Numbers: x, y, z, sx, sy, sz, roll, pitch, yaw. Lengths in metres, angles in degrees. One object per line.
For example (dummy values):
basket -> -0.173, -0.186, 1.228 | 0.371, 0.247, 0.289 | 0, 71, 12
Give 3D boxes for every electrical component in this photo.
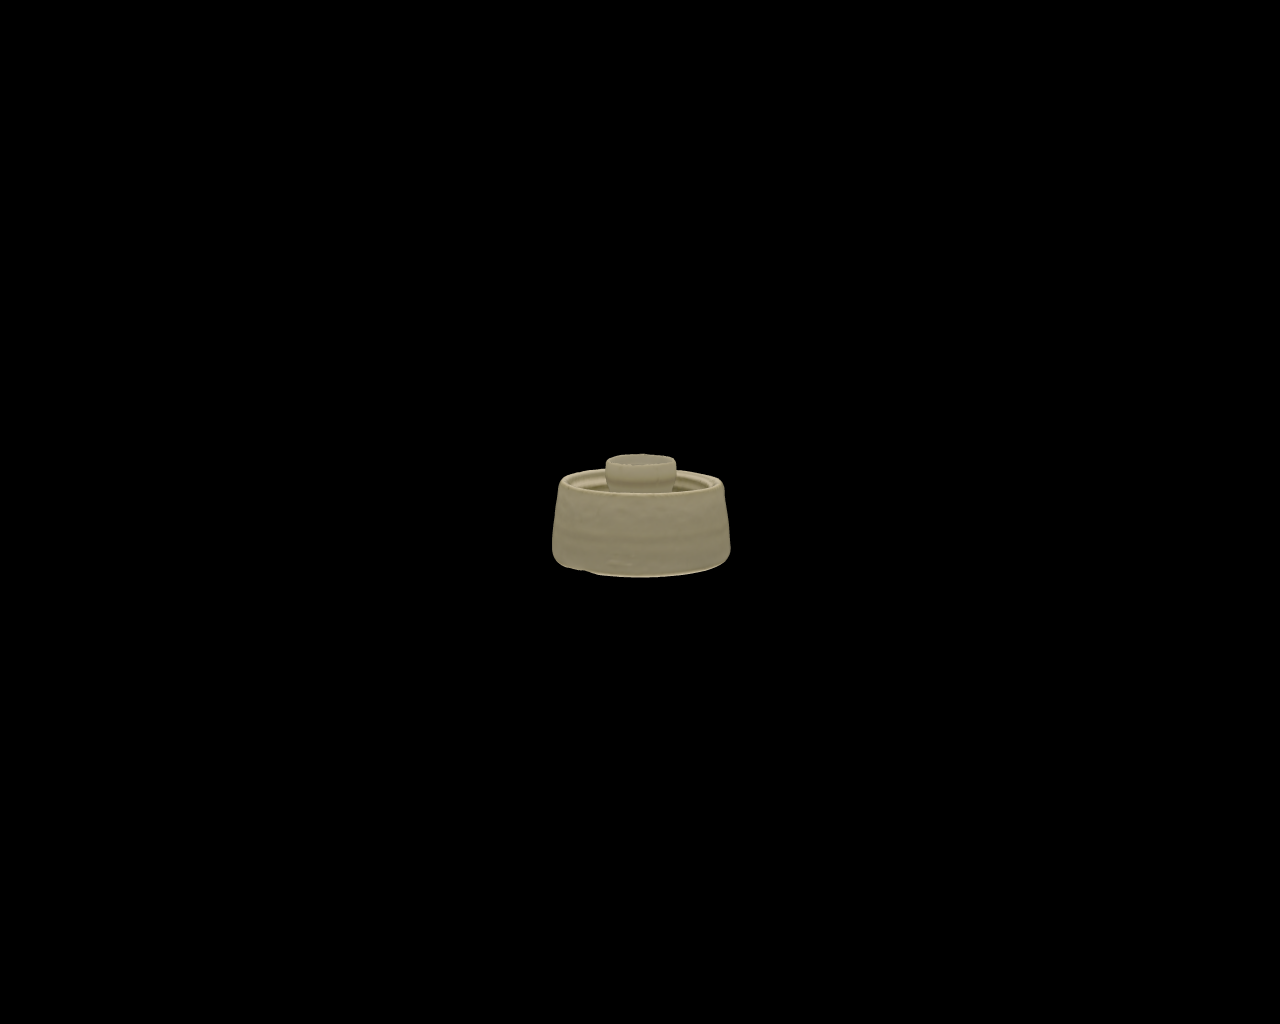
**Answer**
electrical component -> 0.001, -0.003, 0.650 | 0.108, 0.060, 0.108 | 0, 11, 0
